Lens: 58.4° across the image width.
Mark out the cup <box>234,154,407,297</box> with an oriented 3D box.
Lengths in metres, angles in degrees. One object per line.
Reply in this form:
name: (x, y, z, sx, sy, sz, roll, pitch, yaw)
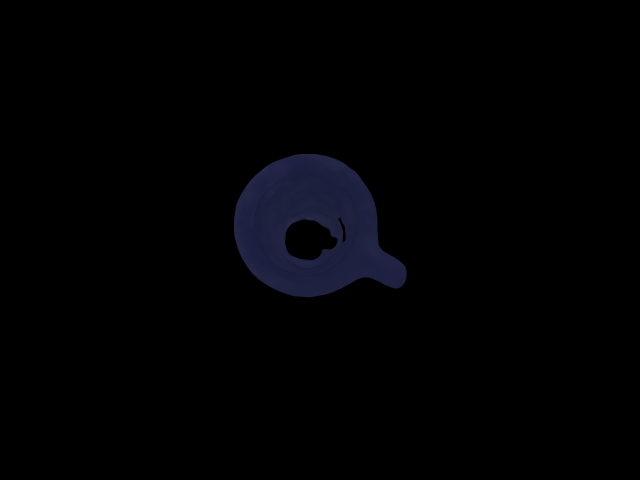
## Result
cup: (0.004, 0.001, 0.400, 0.117, 0.095, 0.092, 28, 83, 4)
